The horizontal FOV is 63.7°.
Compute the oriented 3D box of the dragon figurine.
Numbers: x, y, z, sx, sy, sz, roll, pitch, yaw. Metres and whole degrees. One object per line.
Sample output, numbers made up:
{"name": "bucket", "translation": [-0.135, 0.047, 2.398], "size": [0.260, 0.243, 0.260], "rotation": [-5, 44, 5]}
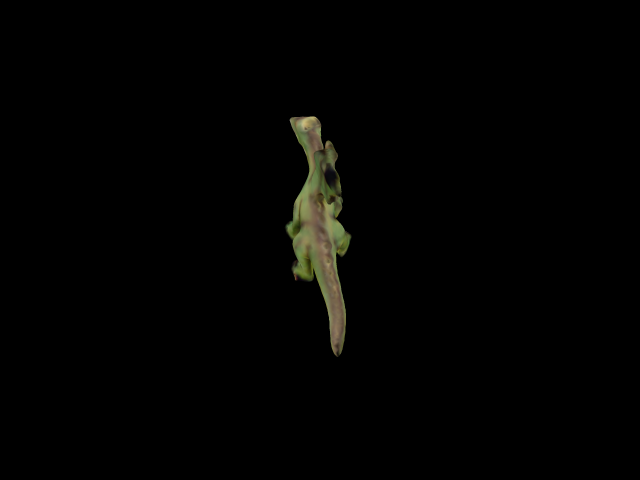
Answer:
{"name": "dragon figurine", "translation": [0.003, -0.043, 0.850], "size": [0.122, 0.420, 0.237], "rotation": [-9, -34, -6]}
